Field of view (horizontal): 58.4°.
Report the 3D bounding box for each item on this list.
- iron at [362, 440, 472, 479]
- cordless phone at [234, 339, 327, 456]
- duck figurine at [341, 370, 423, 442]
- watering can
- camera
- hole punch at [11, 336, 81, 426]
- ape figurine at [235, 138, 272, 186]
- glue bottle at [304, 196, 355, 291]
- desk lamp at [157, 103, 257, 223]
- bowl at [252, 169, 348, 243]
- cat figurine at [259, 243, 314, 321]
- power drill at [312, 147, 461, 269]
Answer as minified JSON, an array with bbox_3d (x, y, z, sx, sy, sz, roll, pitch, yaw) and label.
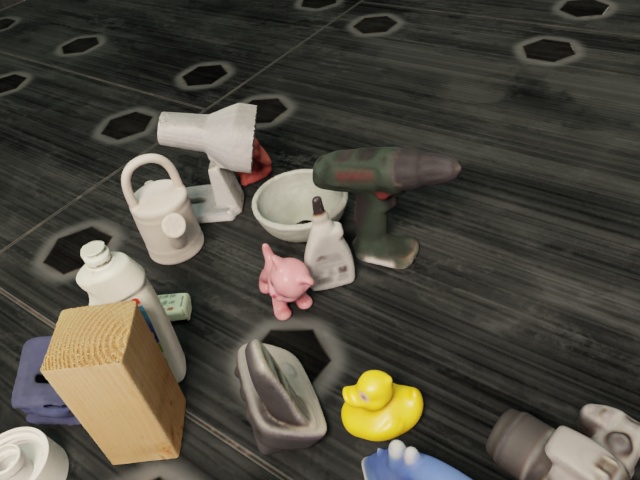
[{"bbox_3d":[0.135,0.271,0.572,0.257,0.142,0.119,28,54,34],"label":"iron"},{"bbox_3d":[-0.060,0.161,0.696,0.094,0.185,0.147,-21,43,-12],"label":"cordless phone"},{"bbox_3d":[0.075,0.195,0.708,0.104,0.086,0.077,-9,42,1],"label":"duck figurine"},{"bbox_3d":[-0.264,-0.056,0.966,0.172,0.194,0.101,24,52,32],"label":"watering can"},{"bbox_3d":[0.264,0.229,0.624,0.136,0.101,0.143,29,55,35],"label":"camera"},{"bbox_3d":[-0.360,0.193,0.788,0.108,0.091,0.101,-2,42,8],"label":"hole punch"},{"bbox_3d":[-0.134,-0.164,1.136,0.077,0.092,0.076,8,45,19],"label":"ape figurine"},{"bbox_3d":[0.008,0.003,0.866,0.078,0.173,0.037,-12,42,-3],"label":"glue bottle"},{"bbox_3d":[-0.194,-0.140,1.030,0.203,0.214,0.118,-6,42,4],"label":"desk lamp"},{"bbox_3d":[-0.032,-0.048,1.003,0.167,0.075,0.167,-5,42,5],"label":"bowl"},{"bbox_3d":[-0.055,0.054,0.863,0.067,0.118,0.127,-25,44,-16],"label":"cat figurine"},{"bbox_3d":[0.103,-0.056,0.887,0.229,0.209,0.076,12,47,23],"label":"power drill"}]
